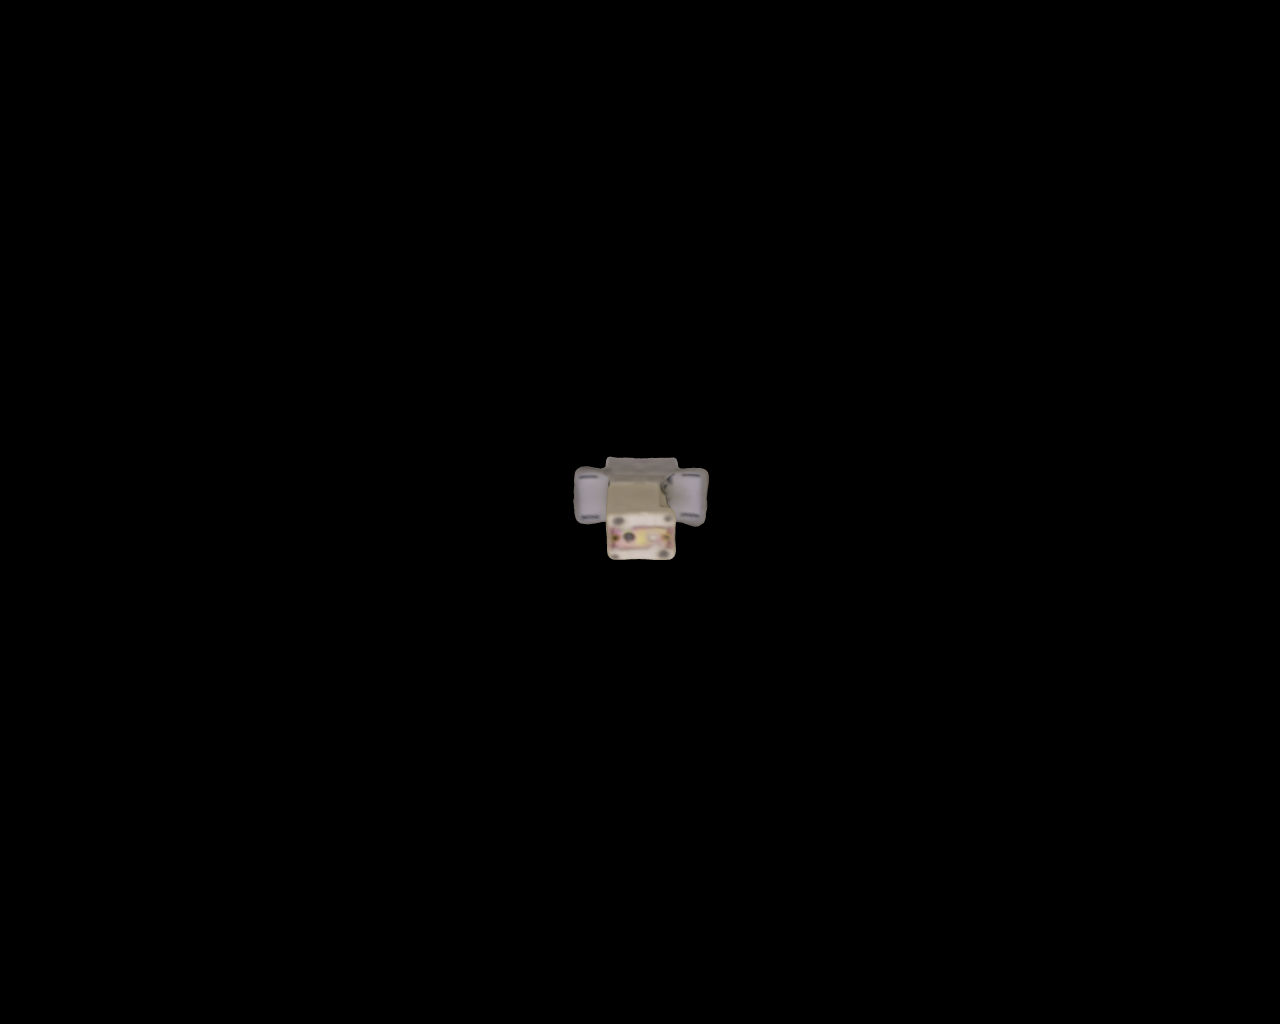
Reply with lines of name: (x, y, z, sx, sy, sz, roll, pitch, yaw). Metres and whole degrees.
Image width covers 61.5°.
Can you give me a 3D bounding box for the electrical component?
electrical component: (0.001, -0.003, 0.650, 0.081, 0.042, 0.064, 0, 37, 0)
